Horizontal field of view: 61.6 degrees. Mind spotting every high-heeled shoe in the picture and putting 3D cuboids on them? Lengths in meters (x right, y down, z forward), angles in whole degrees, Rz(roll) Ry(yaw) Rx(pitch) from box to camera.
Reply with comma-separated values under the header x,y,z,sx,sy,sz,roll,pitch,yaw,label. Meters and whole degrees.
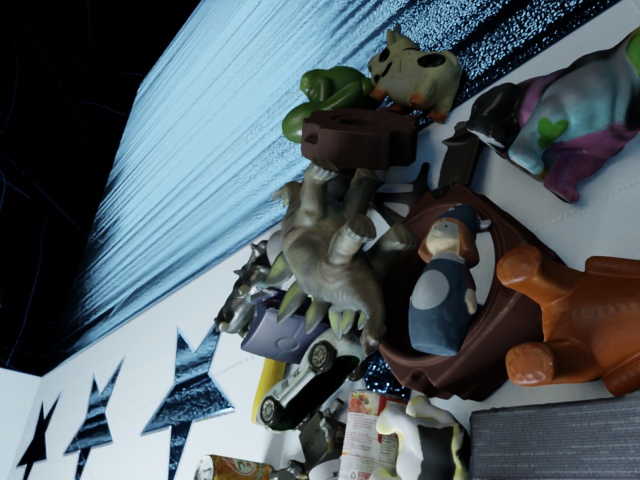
x,y,z,sx,sy,sz,roll,pitch,yaw,label
0.054,-0.050,0.770,0.249,0.086,0.145,-6,45,36,high-heeled shoe

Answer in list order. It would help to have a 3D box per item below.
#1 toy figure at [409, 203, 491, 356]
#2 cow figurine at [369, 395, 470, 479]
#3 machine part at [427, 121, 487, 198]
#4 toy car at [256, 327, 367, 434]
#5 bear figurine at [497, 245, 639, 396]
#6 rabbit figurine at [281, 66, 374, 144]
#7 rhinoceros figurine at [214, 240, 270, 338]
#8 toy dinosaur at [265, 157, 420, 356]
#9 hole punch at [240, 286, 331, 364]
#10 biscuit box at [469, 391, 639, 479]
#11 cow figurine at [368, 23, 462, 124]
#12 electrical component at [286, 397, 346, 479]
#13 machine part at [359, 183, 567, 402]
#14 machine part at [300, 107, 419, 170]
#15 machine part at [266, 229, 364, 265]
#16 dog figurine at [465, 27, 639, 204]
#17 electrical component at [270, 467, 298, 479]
x,y,z,sx,sy,sz,roll,pitch,yaw,label
0.121,0.030,0.506,0.064,0.057,0.154,8,68,17,toy figure
0.100,0.246,0.517,0.098,0.068,0.167,12,97,54,cow figurine
0.184,-0.105,0.679,0.084,0.039,0.139,-4,53,50,machine part
-0.011,0.194,0.727,0.201,0.073,0.056,-50,38,22,toy car
0.251,0.051,0.395,0.196,0.132,0.120,-26,54,53,bear figurine
0.017,-0.210,0.907,0.159,0.121,0.170,9,42,40,rabbit figurine
-0.126,0.091,0.983,0.190,0.073,0.112,-62,21,7,rhinoceros figurine
-0.001,-0.002,0.683,0.198,0.105,0.472,-62,22,22,toy dinosaur
-0.047,0.125,0.782,0.116,0.142,0.092,-33,39,61,hole punch
0.216,0.162,0.426,0.203,0.059,0.063,-25,50,46,biscuit box
0.138,-0.258,0.819,0.127,0.085,0.195,-60,35,4,cow figurine
-0.001,0.261,0.692,0.102,0.045,0.078,-51,35,21,electrical component
0.143,0.054,0.588,0.201,0.087,0.201,-55,33,18,machine part
0.057,-0.149,0.769,0.180,0.179,0.056,-133,39,-57,machine part
-0.011,0.006,0.858,0.243,0.079,0.079,-13,57,51,machine part
0.272,-0.154,0.531,0.219,0.108,0.192,-49,31,16,dog figurine
-0.038,0.333,0.718,0.094,0.021,0.063,-30,44,43,electrical component
